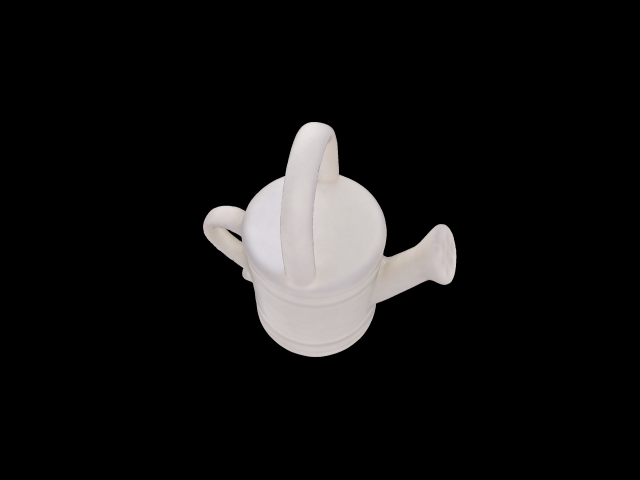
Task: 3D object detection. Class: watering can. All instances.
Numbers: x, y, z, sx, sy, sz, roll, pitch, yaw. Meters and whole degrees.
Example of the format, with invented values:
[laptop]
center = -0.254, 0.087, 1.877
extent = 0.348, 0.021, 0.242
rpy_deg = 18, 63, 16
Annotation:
[watering can]
center = 0.004, 0.000, 0.401
extent = 0.173, 0.194, 0.101
rpy_deg = -7, 58, -4
